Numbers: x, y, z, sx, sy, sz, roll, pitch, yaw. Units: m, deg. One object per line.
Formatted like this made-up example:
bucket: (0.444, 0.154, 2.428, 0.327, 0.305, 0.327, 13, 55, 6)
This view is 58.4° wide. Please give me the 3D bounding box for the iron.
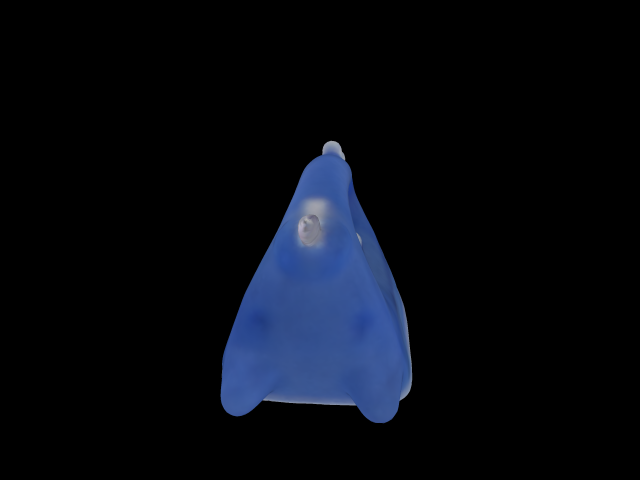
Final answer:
iron: (0.004, 0.001, 0.400, 0.118, 0.141, 0.258, 2, 27, 4)
